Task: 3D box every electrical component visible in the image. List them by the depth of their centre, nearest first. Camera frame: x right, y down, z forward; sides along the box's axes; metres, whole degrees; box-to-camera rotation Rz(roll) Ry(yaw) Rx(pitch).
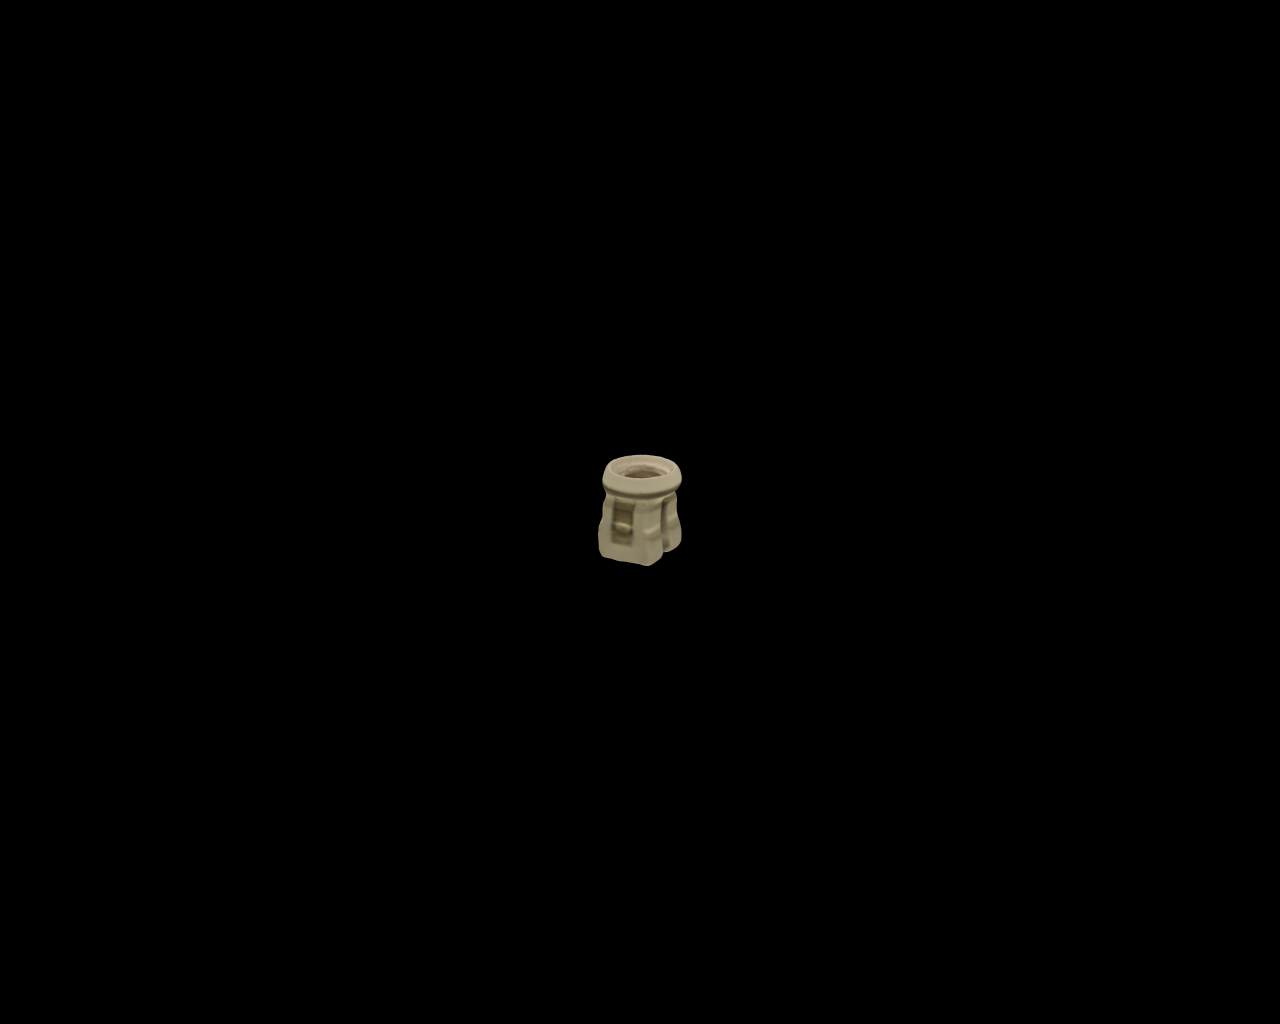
[{"bbox_3d":[0.001,-0.003,0.650,0.048,0.055,0.066,10,23,26],"label":"electrical component"}]
